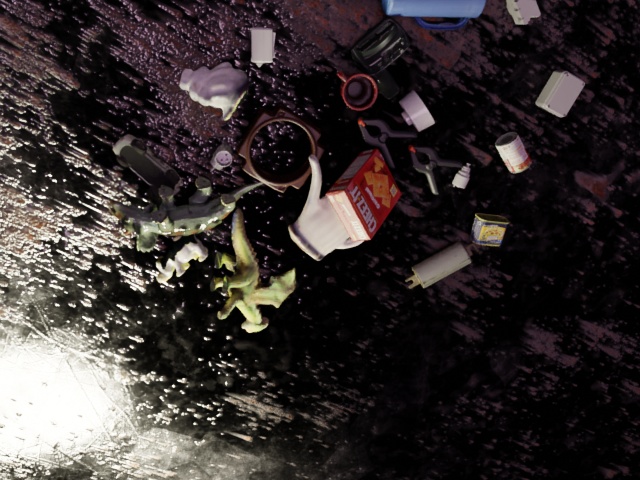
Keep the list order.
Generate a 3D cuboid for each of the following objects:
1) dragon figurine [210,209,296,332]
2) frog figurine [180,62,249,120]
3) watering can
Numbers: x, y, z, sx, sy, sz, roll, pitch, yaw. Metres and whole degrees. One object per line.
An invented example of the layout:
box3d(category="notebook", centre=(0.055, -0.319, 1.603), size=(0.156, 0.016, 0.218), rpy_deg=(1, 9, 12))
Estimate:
box3d(category="dragon figurine", centre=(-0.183, 0.109, 1.519), size=(0.242, 0.124, 0.404), rpy_deg=(6, 113, -30))
box3d(category="frog figurine", centre=(-0.263, -0.393, 1.288), size=(0.159, 0.121, 0.139), rpy_deg=(34, 70, -11))
box3d(category="watering can", centre=(0.004, -0.073, 1.441), size=(0.224, 0.106, 0.342), rpy_deg=(-40, 129, 6))
